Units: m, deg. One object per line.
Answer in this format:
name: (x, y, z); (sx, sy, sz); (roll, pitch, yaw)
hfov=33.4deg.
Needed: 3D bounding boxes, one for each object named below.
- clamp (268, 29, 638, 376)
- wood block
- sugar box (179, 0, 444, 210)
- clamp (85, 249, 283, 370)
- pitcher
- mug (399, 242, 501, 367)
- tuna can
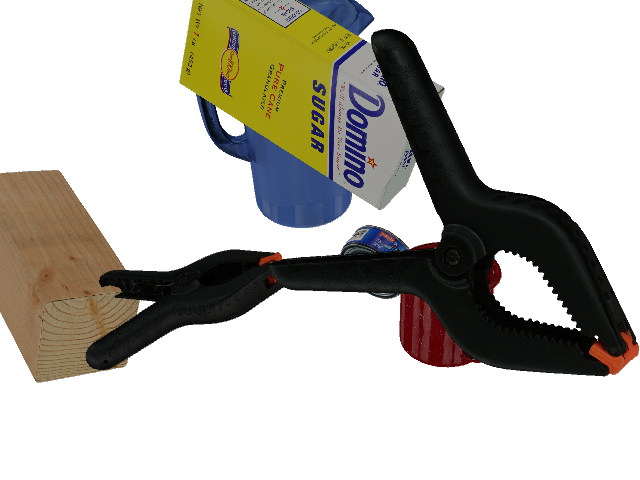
clamp: (0.076, -0.005, 0.564); (0.210, 0.165, 0.036); (29, 26, 25)
wood block: (-0.255, 0.026, 1.001); (0.090, 0.091, 0.206); (-7, 38, -34)
sugar box: (-0.011, -0.105, 0.723); (0.176, 0.093, 0.048); (35, 49, 16)
clamp: (-0.112, 0.051, 0.864); (0.171, 0.039, 0.120); (-13, 38, 14)
pitcher: (-0.033, -0.134, 1.120); (0.149, 0.243, 0.144); (16, 42, 22)
mug: (0.118, 0.065, 0.949); (0.093, 0.081, 0.117); (-16, 34, -24)
tuna can: (0.066, 0.026, 1.224); (0.086, 0.086, 0.033); (0, 39, 47)
